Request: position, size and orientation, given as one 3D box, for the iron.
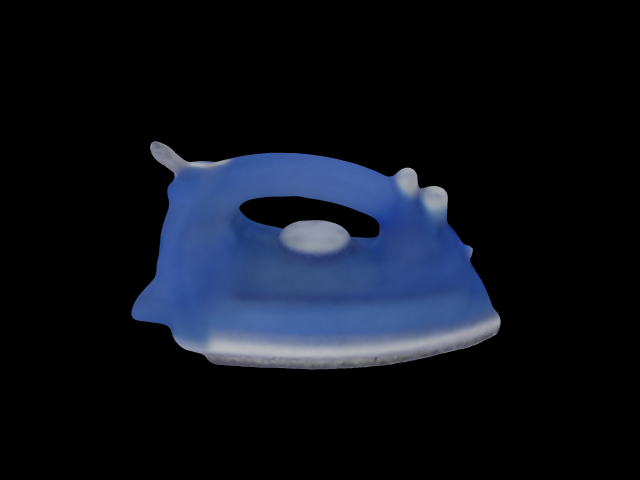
[{"bbox_3d":[0.004,0.001,0.400,0.258,0.141,0.118,1,28,2],"label":"iron"}]
